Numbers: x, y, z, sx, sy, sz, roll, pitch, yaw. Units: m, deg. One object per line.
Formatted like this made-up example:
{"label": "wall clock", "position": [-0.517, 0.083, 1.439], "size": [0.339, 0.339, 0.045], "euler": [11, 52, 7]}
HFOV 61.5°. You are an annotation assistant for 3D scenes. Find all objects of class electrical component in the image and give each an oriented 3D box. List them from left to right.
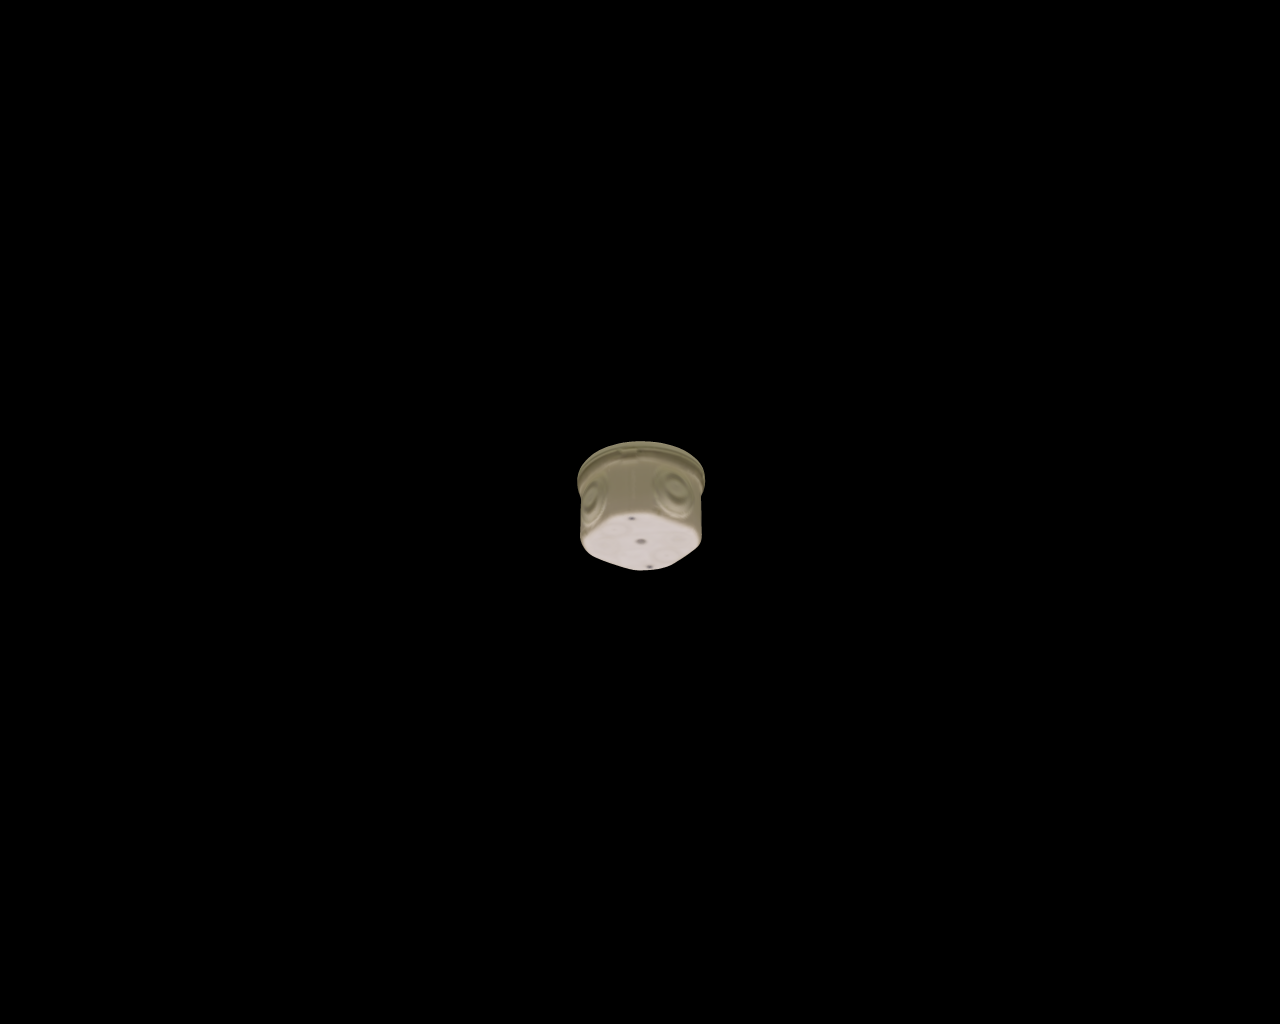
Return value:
{"label": "electrical component", "position": [0.001, -0.003, 0.650], "size": [0.080, 0.051, 0.080], "euler": [0, -31, 0]}
